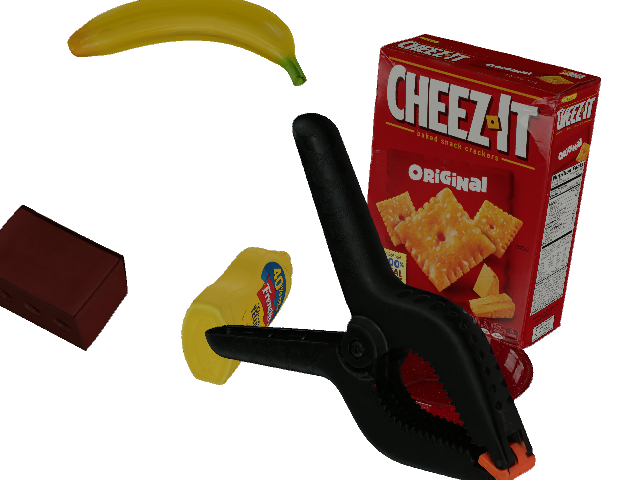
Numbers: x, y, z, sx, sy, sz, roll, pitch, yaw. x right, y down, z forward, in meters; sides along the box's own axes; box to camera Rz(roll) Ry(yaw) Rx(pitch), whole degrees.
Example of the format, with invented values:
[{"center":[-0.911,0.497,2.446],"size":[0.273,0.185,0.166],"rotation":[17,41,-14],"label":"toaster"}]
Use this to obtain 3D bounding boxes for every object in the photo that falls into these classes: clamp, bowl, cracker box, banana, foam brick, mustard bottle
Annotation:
[{"center":[0.029,0.042,0.557],"size":[0.210,0.165,0.036],"rotation":[35,32,31],"label":"clamp"},{"center":[0.117,0.134,1.009],"size":[0.162,0.055,0.162],"rotation":[3,26,-1],"label":"bowl"},{"center":[0.119,-0.040,0.851],"size":[0.164,0.214,0.071],"rotation":[22,32,35],"label":"cracker box"},{"center":[-0.106,-0.173,0.882],"size":[0.198,0.069,0.037],"rotation":[6,-34,1],"label":"banana"},{"center":[-0.170,0.024,0.680],"size":[0.078,0.051,0.053],"rotation":[26,-29,11],"label":"foam brick"},{"center":[-0.077,0.062,1.118],"size":[0.058,0.096,0.191],"rotation":[10,30,19],"label":"mustard bottle"}]
